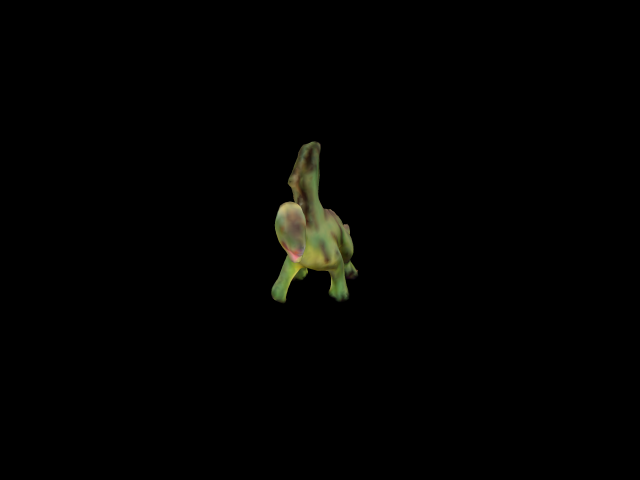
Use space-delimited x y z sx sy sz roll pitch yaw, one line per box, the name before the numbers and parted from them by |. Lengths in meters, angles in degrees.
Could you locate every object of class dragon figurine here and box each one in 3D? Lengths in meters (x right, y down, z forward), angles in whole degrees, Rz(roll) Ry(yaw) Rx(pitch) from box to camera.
dragon figurine | 0.003 -0.043 0.850 0.122 0.239 0.417 4 22 11
